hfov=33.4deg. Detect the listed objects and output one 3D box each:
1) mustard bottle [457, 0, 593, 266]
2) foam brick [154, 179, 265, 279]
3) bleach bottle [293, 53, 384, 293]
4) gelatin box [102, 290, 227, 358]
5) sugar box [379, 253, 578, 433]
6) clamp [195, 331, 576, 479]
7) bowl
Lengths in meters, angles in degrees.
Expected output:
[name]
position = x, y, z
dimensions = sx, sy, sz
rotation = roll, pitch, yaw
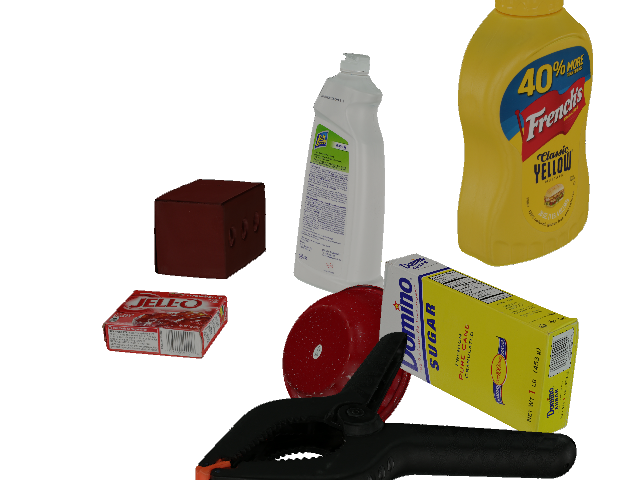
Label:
[mustard bottle]
position = 0.129, -0.085, 0.669
dimensions = 0.096, 0.192, 0.058
rotation = -21, 31, -28
[foam brick]
position = -0.075, -0.010, 0.734
dimensions = 0.051, 0.053, 0.078
rotation = 5, 16, 17
[bleach bottle]
position = 0.031, -0.072, 1.145
dimensions = 0.103, 0.251, 0.067
rotation = 18, 18, 38
[gelatin box]
position = -0.133, 0.070, 0.924
dimensions = 0.089, 0.030, 0.073
rotation = 4, 21, 12
[sugar box]
position = 0.122, 0.081, 0.864
dimensions = 0.048, 0.093, 0.176
rotation = -15, 25, -41
[clamp]
position = 0.018, 0.109, 0.620
dimensions = 0.209, 0.036, 0.165
rotation = -9, 24, -27
[bowl]
position = 0.014, 0.115, 1.056
dimensions = 0.162, 0.162, 0.055
rotation = 0, -17, 45
